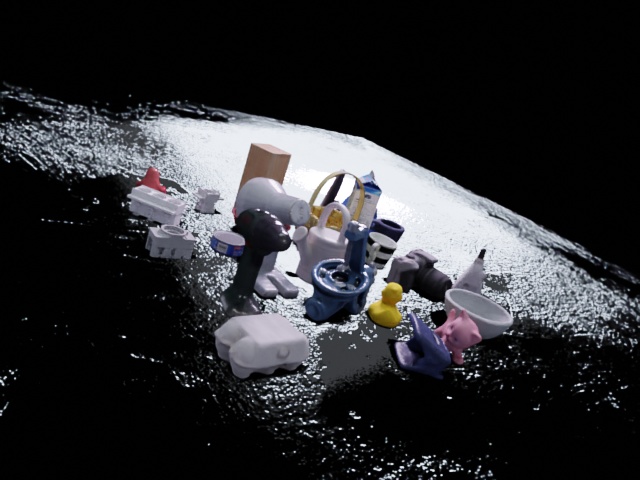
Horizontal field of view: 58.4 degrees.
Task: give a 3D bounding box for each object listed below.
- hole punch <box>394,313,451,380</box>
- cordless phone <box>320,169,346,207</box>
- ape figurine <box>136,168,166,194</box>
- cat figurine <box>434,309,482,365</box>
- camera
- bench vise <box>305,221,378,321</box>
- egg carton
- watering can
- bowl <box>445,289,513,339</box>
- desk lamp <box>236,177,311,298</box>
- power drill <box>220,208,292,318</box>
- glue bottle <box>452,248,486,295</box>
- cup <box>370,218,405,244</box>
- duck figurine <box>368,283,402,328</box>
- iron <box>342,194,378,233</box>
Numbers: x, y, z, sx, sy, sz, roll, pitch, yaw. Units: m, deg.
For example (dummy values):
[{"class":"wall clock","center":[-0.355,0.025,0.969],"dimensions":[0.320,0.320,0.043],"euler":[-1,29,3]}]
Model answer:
[{"class":"hole punch","center":[0.208,0.205,1.122],"dimensions":[0.101,0.091,0.108],"euler":[17,18,-7]},{"class":"cordless phone","center":[0.029,-0.127,1.760],"dimensions":[0.094,0.185,0.147],"euler":[18,18,-2]},{"class":"ape figurine","center":[-0.438,-0.144,1.488],"dimensions":[0.078,0.092,0.076],"euler":[18,18,-2]},{"class":"cat figurine","center":[0.286,0.192,1.194],"dimensions":[0.067,0.118,0.127],"euler":[16,18,-9]},{"class":"camera","center":[0.272,0.091,1.505],"dimensions":[0.136,0.101,0.144],"euler":[33,23,37]},{"class":"bench vise","center":[0.058,0.053,1.206],"dimensions":[0.121,0.220,0.208],"euler":[23,18,12]},{"class":"egg carton","center":[-0.094,0.174,0.943],"dimensions":[0.151,0.069,0.107],"euler":[1,25,-44]},{"class":"watering can","center":[0.014,0.006,1.341],"dimensions":[0.100,0.194,0.173],"euler":[28,20,25]},{"class":"bowl","center":[0.364,0.187,1.360],"dimensions":[0.167,0.075,0.167],"euler":[17,18,-5]},{"class":"desk lamp","center":[-0.103,-0.013,1.246],"dimensions":[0.118,0.213,0.202],"euler":[3,24,-41]},{"class":"power drill","center":[-0.121,0.042,1.076],"dimensions":[0.076,0.208,0.229],"euler":[10,20,-25]},{"class":"glue bottle","center":[0.393,0.100,1.482],"dimensions":[0.078,0.173,0.037],"euler":[19,18,1]},{"class":"cup","center":[0.186,-0.011,1.725],"dimensions":[0.118,0.095,0.091],"euler":[16,18,-8]},{"class":"duck figurine","center":[0.154,0.138,1.271],"dimensions":[0.077,0.086,0.104],"euler":[20,18,2]},{"class":"iron","center":[0.142,-0.088,1.831],"dimensions":[0.119,0.141,0.257],"euler":[12,19,-20]}]
